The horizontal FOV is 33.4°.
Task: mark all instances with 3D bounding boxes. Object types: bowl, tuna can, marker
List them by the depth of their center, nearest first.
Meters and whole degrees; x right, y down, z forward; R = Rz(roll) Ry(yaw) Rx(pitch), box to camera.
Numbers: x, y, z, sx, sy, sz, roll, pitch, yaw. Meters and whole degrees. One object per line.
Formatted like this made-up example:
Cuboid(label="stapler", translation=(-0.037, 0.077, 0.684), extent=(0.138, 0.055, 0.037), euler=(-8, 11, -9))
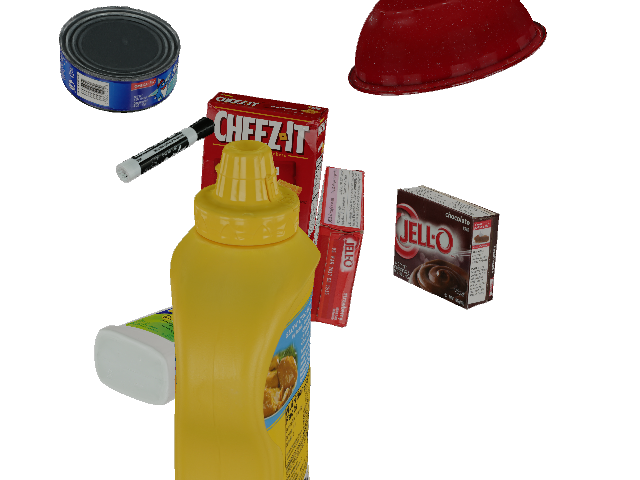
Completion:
Cuboid(label="tuna can", translation=(-0.146, -0.131, 0.775), extent=(0.086, 0.086, 0.034), euler=(0, -43, -12))
Cuboid(label="bowl", translation=(0.094, -0.171, 0.846), extent=(0.162, 0.055, 0.162), euler=(-14, 24, 6))
Cuboid(label="marker", translation=(-0.145, -0.089, 1.023), extent=(0.020, 0.020, 0.120), euler=(0, 28, 44))

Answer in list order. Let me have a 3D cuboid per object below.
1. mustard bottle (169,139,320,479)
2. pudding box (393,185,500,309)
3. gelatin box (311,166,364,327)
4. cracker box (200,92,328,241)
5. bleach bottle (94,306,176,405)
Cuboid(label="mustard bottle", translation=(-0.031, 0.052, 0.440), extent=(0.058, 0.192, 0.096), euler=(7, 24, 11))
Cuboid(label="pudding box", translation=(0.117, 0.004, 1.015), extent=(0.039, 0.090, 0.114), euler=(-13, 23, -35))
Cuboid(label="gelatin box", translation=(0.011, 0.003, 0.709), extent=(0.030, 0.073, 0.089), euler=(8, 29, -2))
Cuboid(label="cracker box", translation=(-0.084, -0.091, 1.524), extent=(0.164, 0.214, 0.072), euler=(9, 21, 7))
Cuboid(label="bleach bottle", translation=(-0.118, 0.094, 1.140), extent=(0.103, 0.068, 0.250), euler=(17, 24, 29))
